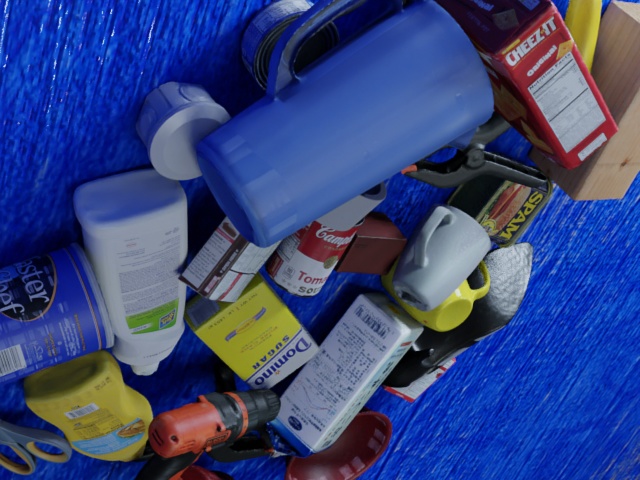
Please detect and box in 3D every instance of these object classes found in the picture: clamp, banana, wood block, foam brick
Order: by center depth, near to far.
[{"bbox_3d":[0.272,-0.189,1.130,0.037,0.069,0.198,5,115,3],"label":"banana"},{"bbox_3d":[0.169,-0.089,1.143,0.171,0.039,0.120,-17,119,3],"label":"clamp"},{"bbox_3d":[0.045,0.002,1.168,0.078,0.051,0.053,6,125,-40],"label":"foam brick"},{"bbox_3d":[0.333,-0.153,1.195,0.090,0.090,0.206,-4,131,-35],"label":"wood block"},{"bbox_3d":[-0.125,0.233,1.289,0.164,0.036,0.209,-38,143,8],"label":"clamp"}]

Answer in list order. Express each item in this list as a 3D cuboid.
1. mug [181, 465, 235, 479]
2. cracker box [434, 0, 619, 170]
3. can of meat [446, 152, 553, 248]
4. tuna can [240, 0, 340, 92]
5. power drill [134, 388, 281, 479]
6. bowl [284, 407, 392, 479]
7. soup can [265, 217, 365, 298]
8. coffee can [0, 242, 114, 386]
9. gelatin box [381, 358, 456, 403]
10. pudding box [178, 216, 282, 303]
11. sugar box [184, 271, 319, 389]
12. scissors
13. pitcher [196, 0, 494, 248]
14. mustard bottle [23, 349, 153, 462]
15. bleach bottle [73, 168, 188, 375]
[{"bbox_3d":[-0.148,0.332,1.301,0.093,0.117,0.081,-18,153,13],"label":"mug"},{"bbox_3d":[0.174,-0.175,0.993,0.072,0.164,0.213,-43,141,5],"label":"cracker box"},{"bbox_3d":[0.206,-0.048,1.234,0.083,0.057,0.102,17,118,-42],"label":"can of meat"},{"bbox_3d":[-0.027,-0.172,0.950,0.086,0.034,0.086,-20,139,-19],"label":"tuna can"},{"bbox_3d":[-0.144,0.242,1.199,0.184,0.057,0.188,-5,138,-49],"label":"power drill"},{"bbox_3d":[0.014,0.266,1.411,0.162,0.055,0.162,-20,139,-19],"label":"bowl"},{"bbox_3d":[-0.007,0.001,1.116,0.068,0.068,0.102,5,127,-40],"label":"soup can"},{"bbox_3d":[-0.270,0.072,0.963,0.140,0.103,0.103,-20,139,-19],"label":"coffee can"},{"bbox_3d":[0.128,0.170,1.419,0.089,0.030,0.073,-45,140,11],"label":"gelatin box"},{"bbox_3d":[-0.085,0.016,1.051,0.090,0.039,0.113,-53,171,2],"label":"pudding box"},{"bbox_3d":[-0.073,0.101,1.186,0.093,0.048,0.176,-36,140,0],"label":"sugar box"},{"bbox_3d":[-0.319,0.186,1.087,0.096,0.016,0.202,-3,140,6],"label":"scissors"},{"bbox_3d":[0.014,-0.108,0.920,0.242,0.149,0.145,-33,166,-12],"label":"pitcher"},{"bbox_3d":[-0.233,0.189,1.144,0.096,0.058,0.191,-21,141,2],"label":"mustard bottle"},{"bbox_3d":[-0.180,0.047,1.039,0.102,0.068,0.251,-16,140,-22],"label":"bleach bottle"}]
